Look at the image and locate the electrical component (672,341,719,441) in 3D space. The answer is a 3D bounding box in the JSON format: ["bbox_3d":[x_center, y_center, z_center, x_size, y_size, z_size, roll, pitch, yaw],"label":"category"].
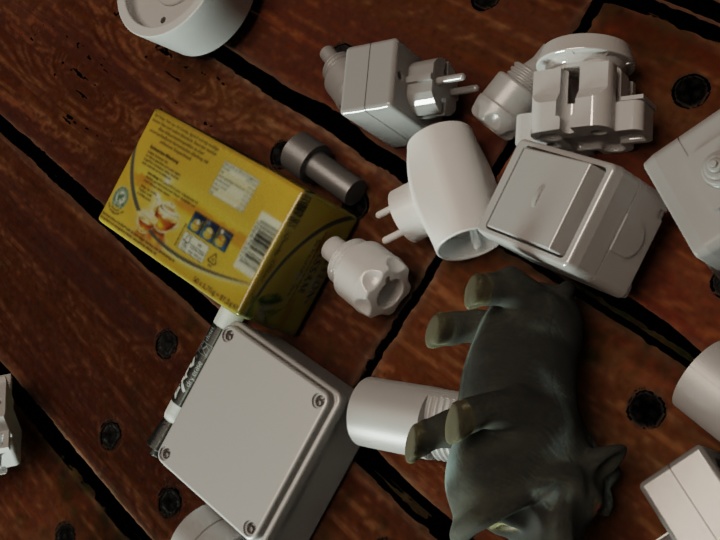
[{"bbox_3d":[0.202,0.076,0.535,0.081,0.043,0.043,42,101,36],"label":"electrical component"}]

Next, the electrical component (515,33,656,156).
[{"bbox_3d":[0.132,-0.102,0.629,0.078,0.058,0.057,-2,77,34],"label":"electrical component"}]

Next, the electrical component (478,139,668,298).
[{"bbox_3d":[0.113,-0.033,0.608,0.096,0.061,0.061,28,93,54],"label":"electrical component"}]

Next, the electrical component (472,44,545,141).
[{"bbox_3d":[0.100,-0.113,0.669,0.061,0.035,0.035,-51,54,8],"label":"electrical component"}]

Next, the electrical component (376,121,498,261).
[{"bbox_3d":[0.045,-0.042,0.679,0.079,0.043,0.077,-26,63,26],"label":"electrical component"}]

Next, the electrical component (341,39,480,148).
[{"bbox_3d":[0.038,-0.115,0.692,0.077,0.066,0.047,-4,74,33],"label":"electrical component"}]

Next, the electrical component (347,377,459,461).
[{"bbox_3d":[0.037,0.090,0.643,0.081,0.043,0.043,5,79,35],"label":"electrical component"}]

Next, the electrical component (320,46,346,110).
[{"bbox_3d":[-0.010,-0.135,0.751,0.035,0.035,0.061,-45,54,15],"label":"electrical component"}]

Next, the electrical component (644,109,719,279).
[{"bbox_3d":[0.188,-0.035,0.545,0.061,0.096,0.061,-36,59,25],"label":"electrical component"}]

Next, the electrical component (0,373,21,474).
[{"bbox_3d":[-0.330,0.130,0.835,0.121,0.063,0.078,-10,41,-8],"label":"electrical component"}]

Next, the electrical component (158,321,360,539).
[{"bbox_3d":[-0.061,0.106,0.698,0.109,0.056,0.108,31,94,37],"label":"electrical component"}]

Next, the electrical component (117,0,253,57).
[{"bbox_3d":[-0.130,-0.220,0.843,0.108,0.060,0.108,-11,70,32],"label":"electrical component"}]

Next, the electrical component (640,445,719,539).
[{"bbox_3d":[0.168,0.144,0.535,0.076,0.047,0.083,-40,57,18],"label":"electrical component"}]

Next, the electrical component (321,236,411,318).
[{"bbox_3d":[0.000,0.000,0.697,0.062,0.043,0.043,38,99,38],"label":"electrical component"}]

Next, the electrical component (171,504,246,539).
[{"bbox_3d":[-0.102,0.227,0.692,0.074,0.052,0.138,33,96,37],"label":"electrical component"}]
